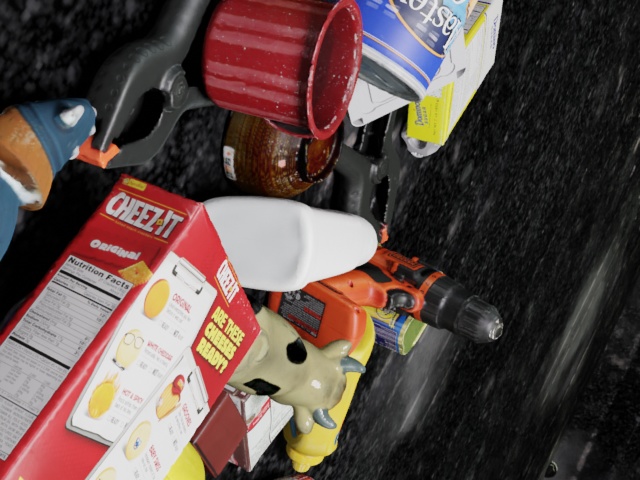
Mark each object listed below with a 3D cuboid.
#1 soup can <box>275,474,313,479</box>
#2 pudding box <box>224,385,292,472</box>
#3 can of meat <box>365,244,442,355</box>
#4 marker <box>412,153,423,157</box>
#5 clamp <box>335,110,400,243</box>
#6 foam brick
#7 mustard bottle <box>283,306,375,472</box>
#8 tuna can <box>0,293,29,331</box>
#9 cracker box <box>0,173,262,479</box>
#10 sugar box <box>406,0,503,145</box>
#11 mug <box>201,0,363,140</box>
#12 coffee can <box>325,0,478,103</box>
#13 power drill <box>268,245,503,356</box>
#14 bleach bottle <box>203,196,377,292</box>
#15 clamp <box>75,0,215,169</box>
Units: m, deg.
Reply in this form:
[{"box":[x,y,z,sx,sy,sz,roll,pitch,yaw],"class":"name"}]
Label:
[{"box":[-0.043,0.280,1.098,0.102,0.069,0.068,7,104,-65],"class":"soup can"},{"box":[-0.058,0.146,0.988,0.090,0.039,0.113,-50,154,-38],"class":"pudding box"},{"box":[0.075,0.063,1.135,0.102,0.084,0.057,-56,153,-25],"class":"can of meat"},{"box":[0.134,-0.132,1.169,0.121,0.020,0.020,-49,150,-35],"class":"marker"},{"box":[0.039,-0.069,1.003,0.164,0.036,0.210,-48,147,-40],"class":"clamp"},{"box":[-0.102,0.153,0.887,0.051,0.053,0.078,-56,155,-23],"class":"foam brick"},{"box":[0.003,0.159,1.073,0.096,0.058,0.192,-93,-163,-59],"class":"mustard bottle"},{"box":[-0.174,0.075,0.693,0.086,0.034,0.086,-45,148,-40],"class":"tuna can"},{"box":[-0.135,0.091,0.659,0.213,0.072,0.164,-57,155,-23],"class":"cracker box"},{"box":[0.137,-0.182,1.076,0.176,0.048,0.093,-58,157,-47],"class":"sugar box"},{"box":[-0.024,-0.113,0.714,0.117,0.082,0.093,78,32,-55],"class":"mug"},{"box":[0.065,-0.187,0.784,0.140,0.103,0.102,-60,155,0],"class":"coffee can"},{"box":[0.057,0.060,0.999,0.187,0.185,0.057,-9,118,-51],"class":"power drill"},{"box":[-0.006,0.001,0.886,0.250,0.103,0.068,-1,96,-68],"class":"bleach bottle"},{"box":[-0.101,-0.098,0.693,0.171,0.039,0.120,-56,149,-29],"class":"clamp"}]
